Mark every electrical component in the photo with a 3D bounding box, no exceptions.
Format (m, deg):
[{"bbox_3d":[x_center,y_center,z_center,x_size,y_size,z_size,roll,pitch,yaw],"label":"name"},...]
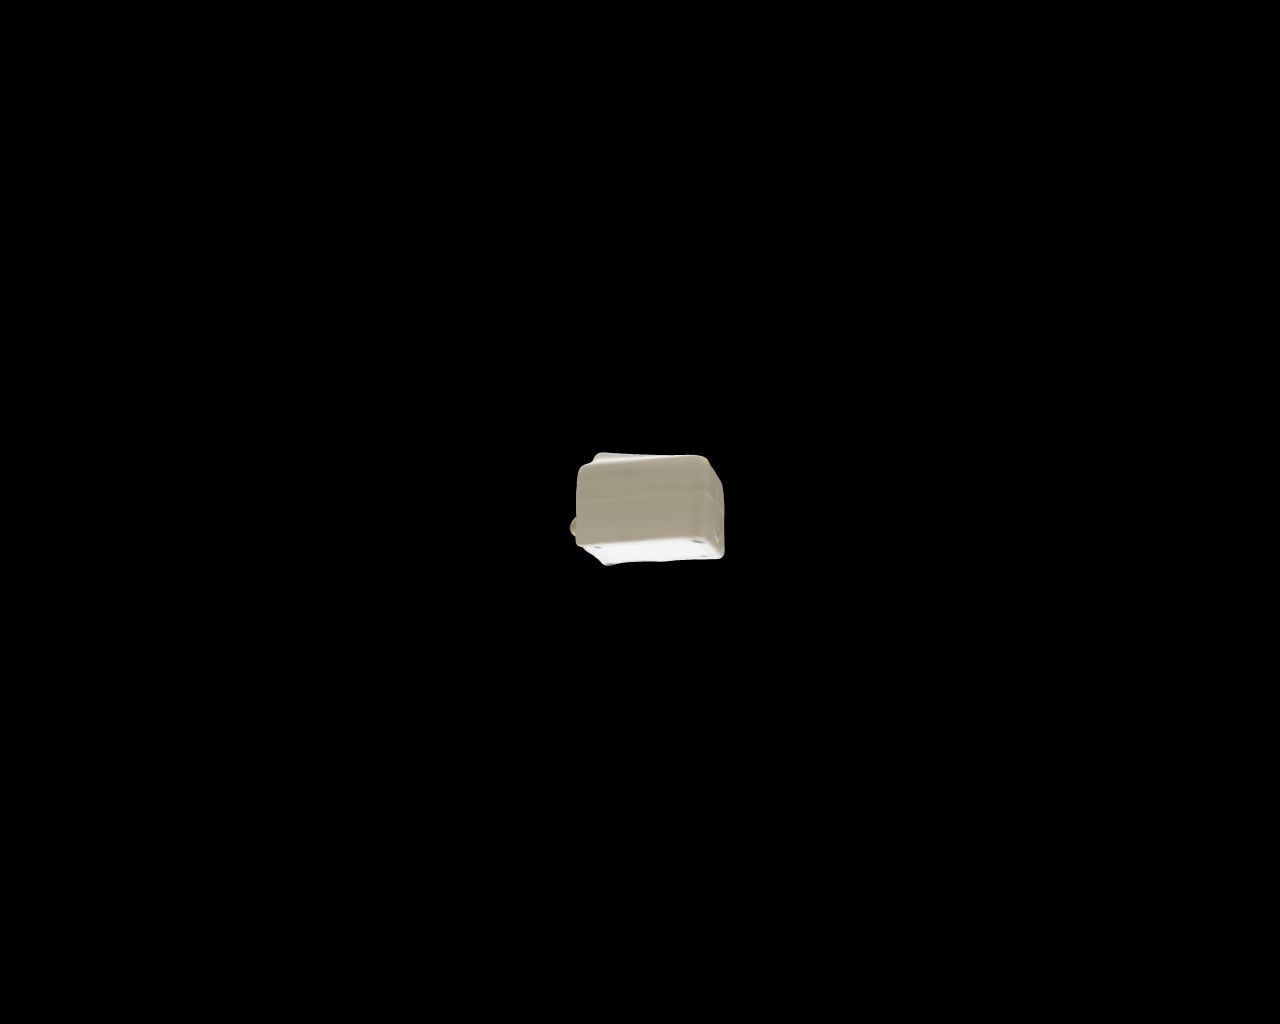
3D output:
[{"bbox_3d":[0.001,-0.003,0.650,0.096,0.061,0.061,-4,-15,14],"label":"electrical component"}]
